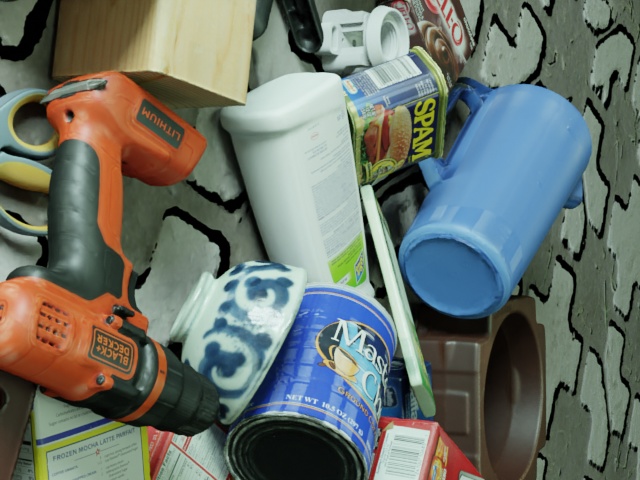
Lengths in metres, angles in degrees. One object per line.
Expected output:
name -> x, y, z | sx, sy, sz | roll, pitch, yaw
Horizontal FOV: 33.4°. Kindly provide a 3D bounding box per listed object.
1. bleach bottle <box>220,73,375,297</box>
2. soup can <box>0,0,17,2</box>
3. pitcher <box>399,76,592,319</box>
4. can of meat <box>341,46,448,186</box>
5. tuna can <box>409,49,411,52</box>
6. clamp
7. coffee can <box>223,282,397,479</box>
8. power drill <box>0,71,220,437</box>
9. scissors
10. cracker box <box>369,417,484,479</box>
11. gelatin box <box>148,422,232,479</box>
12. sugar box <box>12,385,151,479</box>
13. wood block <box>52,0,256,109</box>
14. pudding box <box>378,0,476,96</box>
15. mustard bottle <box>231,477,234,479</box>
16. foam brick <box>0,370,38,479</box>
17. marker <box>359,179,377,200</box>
bleach bottle -> -0.006, 0.001, 0.845 | 0.102, 0.068, 0.251 | -38, 125, -46
soup can -> -0.143, -0.172, 0.590 | 0.068, 0.102, 0.068 | -2, 92, -57
pitcher -> 0.159, -0.045, 1.024 | 0.242, 0.149, 0.145 | -53, 148, -44
can of meat -> 0.053, -0.099, 0.881 | 0.083, 0.057, 0.102 | -22, 144, -14
tuna can -> 0.070, -0.132, 0.974 | 0.085, 0.034, 0.086 | -5, 96, -56
clamp -> -0.030, -0.224, 0.816 | 0.120, 0.039, 0.171 | 13, 78, -70
coffee can -> -0.004, 0.113, 0.784 | 0.140, 0.103, 0.103 | -72, 146, -51
power drill -> -0.112, 0.011, 0.626 | 0.184, 0.057, 0.187 | 38, 47, -51
scissors -> -0.202, -0.065, 0.585 | 0.201, 0.016, 0.096 | 37, 59, -51
cracker box -> 0.079, 0.256, 0.852 | 0.213, 0.072, 0.164 | 52, 47, -50
gelatin box -> -0.096, 0.157, 0.743 | 0.089, 0.030, 0.073 | 54, 49, -47
sugar box -> -0.149, 0.134, 0.651 | 0.093, 0.048, 0.176 | -9, 96, -56
wood block -> -0.096, -0.194, 0.670 | 0.090, 0.091, 0.206 | 13, 82, -55
pudding box -> 0.104, -0.205, 1.016 | 0.090, 0.039, 0.113 | -59, 137, -37
mustard bottle -> -0.009, 0.202, 0.853 | 0.191, 0.058, 0.096 | 26, 73, -54
foam brick -> -0.196, 0.104, 0.571 | 0.053, 0.051, 0.078 | 32, 66, -52
marker -> 0.033, -0.046, 0.936 | 0.121, 0.020, 0.020 | -52, 132, -42
